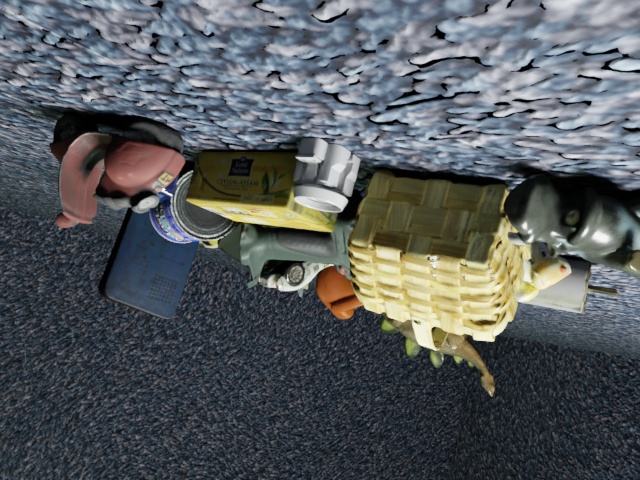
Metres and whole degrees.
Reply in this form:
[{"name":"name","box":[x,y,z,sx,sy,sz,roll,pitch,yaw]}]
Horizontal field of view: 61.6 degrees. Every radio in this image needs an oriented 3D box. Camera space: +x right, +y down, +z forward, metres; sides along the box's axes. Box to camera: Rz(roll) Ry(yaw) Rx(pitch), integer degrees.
[{"name":"radio","box":[-0.292,0.014,0.952,0.131,0.229,0.073,22,164,-28]}]

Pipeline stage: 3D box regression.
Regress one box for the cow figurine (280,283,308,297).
[{"name":"cow figurine","box":[-0.071,0.043,1.136,0.086,0.127,0.194,12,170,30]}]

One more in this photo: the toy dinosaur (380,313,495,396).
[{"name":"toy dinosaur","box":[0.173,0.133,1.084,0.472,0.105,0.198,48,152,31]}]

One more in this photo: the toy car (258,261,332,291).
[{"name":"toy car","box":[-0.018,0.034,0.930,0.202,0.056,0.074,-29,-151,-34]}]

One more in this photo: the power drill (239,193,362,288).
[{"name":"power drill","box":[-0.005,0.028,0.772,0.207,0.086,0.231,3,144,9]}]

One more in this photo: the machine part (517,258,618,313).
[{"name":"machine part","box":[0.307,0.056,0.801,0.244,0.079,0.079,8,170,28]}]

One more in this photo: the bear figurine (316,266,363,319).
[{"name":"bear figurine","box":[0.097,0.082,0.971,0.196,0.120,0.131,1,161,28]}]

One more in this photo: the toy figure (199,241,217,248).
[{"name":"toy figure","box":[-0.273,-0.035,1.100,0.180,0.082,0.089,16,173,-4]}]

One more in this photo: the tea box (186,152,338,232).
[{"name":"tea box","box":[-0.068,-0.060,0.653,0.170,0.068,0.098,6,169,34]}]

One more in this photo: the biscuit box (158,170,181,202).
[{"name":"biscuit box","box":[-0.252,-0.090,0.764,0.059,0.062,0.203,19,170,-28]}]

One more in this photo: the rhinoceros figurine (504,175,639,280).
[{"name":"rhinoceros figurine","box":[0.257,-0.011,0.488,0.190,0.073,0.112,15,-178,-22]}]

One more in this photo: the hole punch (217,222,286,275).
[{"name":"hole punch","box":[-0.088,-0.023,0.851,0.116,0.092,0.142,-35,123,23]}]

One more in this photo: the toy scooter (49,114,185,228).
[{"name":"toy scooter","box":[-0.247,-0.073,0.623,0.184,0.135,0.075,9,169,20]}]

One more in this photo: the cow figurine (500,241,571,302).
[{"name":"cow figurine","box":[0.256,0.024,0.685,0.068,0.098,0.167,-31,170,-4]}]
